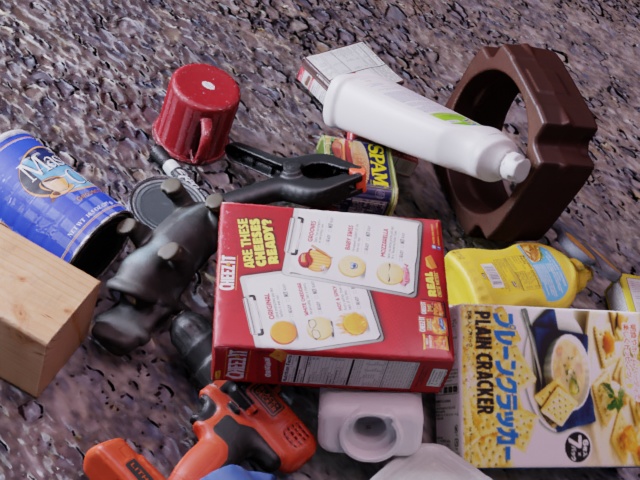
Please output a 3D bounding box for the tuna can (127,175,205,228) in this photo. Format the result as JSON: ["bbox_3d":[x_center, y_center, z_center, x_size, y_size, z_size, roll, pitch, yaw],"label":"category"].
[{"bbox_3d":[-0.163,-0.026,1.133,0.086,0.034,0.086,12,47,-13],"label":"tuna can"}]

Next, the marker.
[{"bbox_3d":[-0.149,-0.063,1.182,0.020,0.020,0.121,-26,64,-38],"label":"marker"}]

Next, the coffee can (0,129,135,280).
[{"bbox_3d":[-0.267,-0.027,1.040,0.140,0.103,0.102,36,46,11],"label":"coffee can"}]

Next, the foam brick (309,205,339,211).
[{"bbox_3d":[-0.008,0.001,1.161,0.051,0.053,0.078,44,48,18],"label":"foam brick"}]

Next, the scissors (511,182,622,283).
[{"bbox_3d":[0.280,-0.018,1.281,0.202,0.016,0.096,46,18,32],"label":"scissors"}]

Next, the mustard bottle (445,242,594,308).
[{"bbox_3d":[0.234,0.049,1.217,0.191,0.058,0.096,-7,54,-27],"label":"mustard bottle"}]

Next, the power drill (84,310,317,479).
[{"bbox_3d":[-0.116,0.167,0.951,0.184,0.057,0.187,46,49,11],"label":"power drill"}]

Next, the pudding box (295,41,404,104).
[{"bbox_3d":[0.040,-0.208,1.382,0.113,0.039,0.090,-22,59,-39],"label":"pudding box"}]

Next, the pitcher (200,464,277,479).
[{"bbox_3d":[-0.034,0.301,0.795,0.243,0.149,0.144,39,10,23],"label":"pitcher"}]

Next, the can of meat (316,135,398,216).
[{"bbox_3d":[0.039,-0.072,1.246,0.083,0.057,0.102,7,48,-14],"label":"can of meat"}]

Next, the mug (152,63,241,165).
[{"bbox_3d":[-0.137,-0.138,1.211,0.093,0.082,0.117,8,47,-17],"label":"mug"}]

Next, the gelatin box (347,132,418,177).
[{"bbox_3d":[0.077,-0.123,1.326,0.089,0.030,0.073,15,45,-10],"label":"gelatin box"}]

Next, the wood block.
[{"bbox_3d":[-0.315,0.040,0.968,0.206,0.091,0.090,29,45,4],"label":"wood block"}]

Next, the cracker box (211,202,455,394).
[{"bbox_3d":[0.009,0.054,0.990,0.213,0.072,0.164,4,51,-6],"label":"cracker box"}]

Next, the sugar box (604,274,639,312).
[{"bbox_3d":[0.393,0.125,1.227,0.093,0.048,0.176,10,50,-14],"label":"sugar box"}]

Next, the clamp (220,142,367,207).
[{"bbox_3d":[-0.036,-0.073,1.181,0.171,0.039,0.120,-3,46,-3],"label":"clamp"}]

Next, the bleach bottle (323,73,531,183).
[{"bbox_3d":[0.124,-0.121,1.209,0.102,0.068,0.251,-11,31,-43],"label":"bleach bottle"}]
